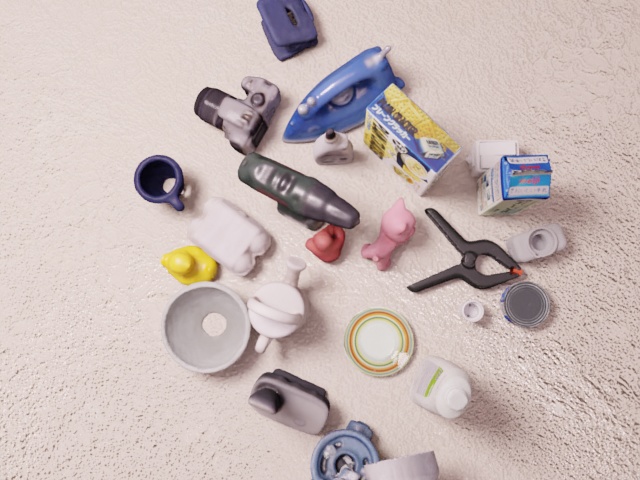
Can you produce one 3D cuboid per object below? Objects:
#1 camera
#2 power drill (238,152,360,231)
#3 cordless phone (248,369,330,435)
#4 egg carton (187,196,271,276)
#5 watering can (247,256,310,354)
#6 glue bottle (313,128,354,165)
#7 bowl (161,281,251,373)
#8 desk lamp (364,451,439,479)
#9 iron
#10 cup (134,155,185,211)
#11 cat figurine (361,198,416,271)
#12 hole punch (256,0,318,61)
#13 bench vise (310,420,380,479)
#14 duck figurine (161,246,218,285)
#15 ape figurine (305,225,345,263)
[{"bbox_3d":[-0.164,-0.256,1.097,0.136,0.101,0.143,27,86,5],"label":"camera"},{"bbox_3d":[-0.031,-0.074,1.020,0.229,0.208,0.076,27,86,5],"label":"power drill"},{"bbox_3d":[-0.057,0.295,0.999,0.147,0.185,0.094,19,86,4],"label":"cordless phone"},{"bbox_3d":[-0.172,-0.008,1.090,0.150,0.069,0.107,36,87,5],"label":"egg carton"},{"bbox_3d":[-0.075,0.115,1.012,0.101,0.194,0.173,1,85,3],"label":"watering can"},{"bbox_3d":[0.023,-0.175,1.045,0.078,0.173,0.037,-2,84,3],"label":"glue bottle"},{"bbox_3d":[-0.206,0.162,1.073,0.167,0.075,0.167,0,85,2],"label":"bowl"},{"bbox_3d":[0.148,0.441,0.963,0.118,0.213,0.203,-13,84,1],"label":"desk lamp"},{"bbox_3d":[0.032,-0.271,1.070,0.258,0.141,0.118,-34,84,-1],"label":"iron"},{"bbox_3d":[-0.287,-0.098,1.090,0.092,0.095,0.118,-39,84,-1],"label":"cup"},{"bbox_3d":[0.131,-0.009,1.053,0.067,0.118,0.128,33,87,5],"label":"cat figurine"},{"bbox_3d":[-0.062,-0.425,1.113,0.101,0.091,0.108,-25,84,0],"label":"hole punch"},{"bbox_3d":[0.034,0.424,0.966,0.121,0.220,0.207,13,85,4],"label":"bench vise"},{"bbox_3d":[-0.250,0.047,1.080,0.104,0.086,0.077,13,85,4],"label":"duck figurine"},{"bbox_3d":[0.010,0.004,1.070,0.077,0.092,0.076,-6,84,2],"label":"ape figurine"}]
